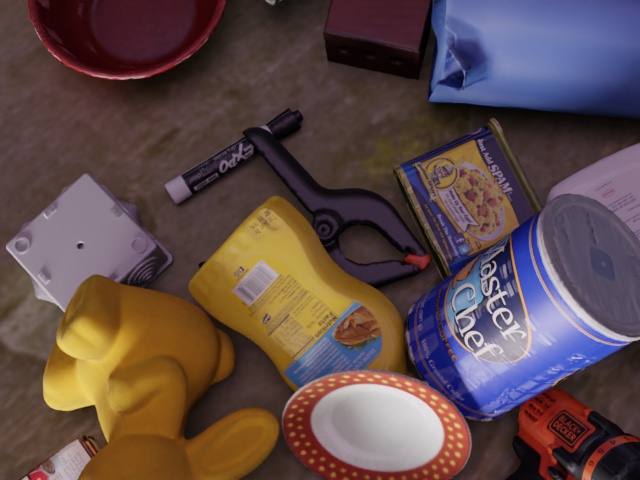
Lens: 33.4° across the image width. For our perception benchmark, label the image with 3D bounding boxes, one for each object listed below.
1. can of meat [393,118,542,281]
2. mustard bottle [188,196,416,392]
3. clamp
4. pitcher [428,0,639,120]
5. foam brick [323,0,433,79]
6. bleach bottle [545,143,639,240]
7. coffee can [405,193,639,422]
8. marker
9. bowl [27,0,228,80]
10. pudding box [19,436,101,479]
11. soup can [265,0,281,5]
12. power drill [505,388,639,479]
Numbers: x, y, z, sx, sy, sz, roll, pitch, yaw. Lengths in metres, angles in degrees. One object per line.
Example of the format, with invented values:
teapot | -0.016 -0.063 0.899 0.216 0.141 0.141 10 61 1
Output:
can of meat | 0.112 -0.026 0.793 0.084 0.057 0.102 -24 74 0
mustard bottle | 0.004 0.065 0.762 0.191 0.058 0.096 44 109 -1
clamp | -0.005 0.001 0.804 0.171 0.039 0.120 27 94 8
pitcher | 0.204 -0.160 0.793 0.243 0.145 0.149 9 88 3
foam brick | 0.046 -0.166 0.836 0.078 0.053 0.051 13 77 8
bleach bottle | 0.258 0.045 0.712 0.102 0.068 0.251 -27 52 -3
coffee can | 0.139 0.048 0.712 0.102 0.141 0.103 21 49 -27
marker | -0.066 -0.067 0.836 0.121 0.020 0.020 -32 75 -5
bowl | -0.148 -0.193 0.856 0.162 0.055 0.162 -1 75 4
pudding box | -0.187 0.208 0.764 0.113 0.039 0.090 -38 76 -4
soup can | -0.015 -0.236 0.814 0.102 0.068 0.068 -39 76 -6
power drill | 0.139 0.193 0.684 0.187 0.185 0.057 -43 111 -3
